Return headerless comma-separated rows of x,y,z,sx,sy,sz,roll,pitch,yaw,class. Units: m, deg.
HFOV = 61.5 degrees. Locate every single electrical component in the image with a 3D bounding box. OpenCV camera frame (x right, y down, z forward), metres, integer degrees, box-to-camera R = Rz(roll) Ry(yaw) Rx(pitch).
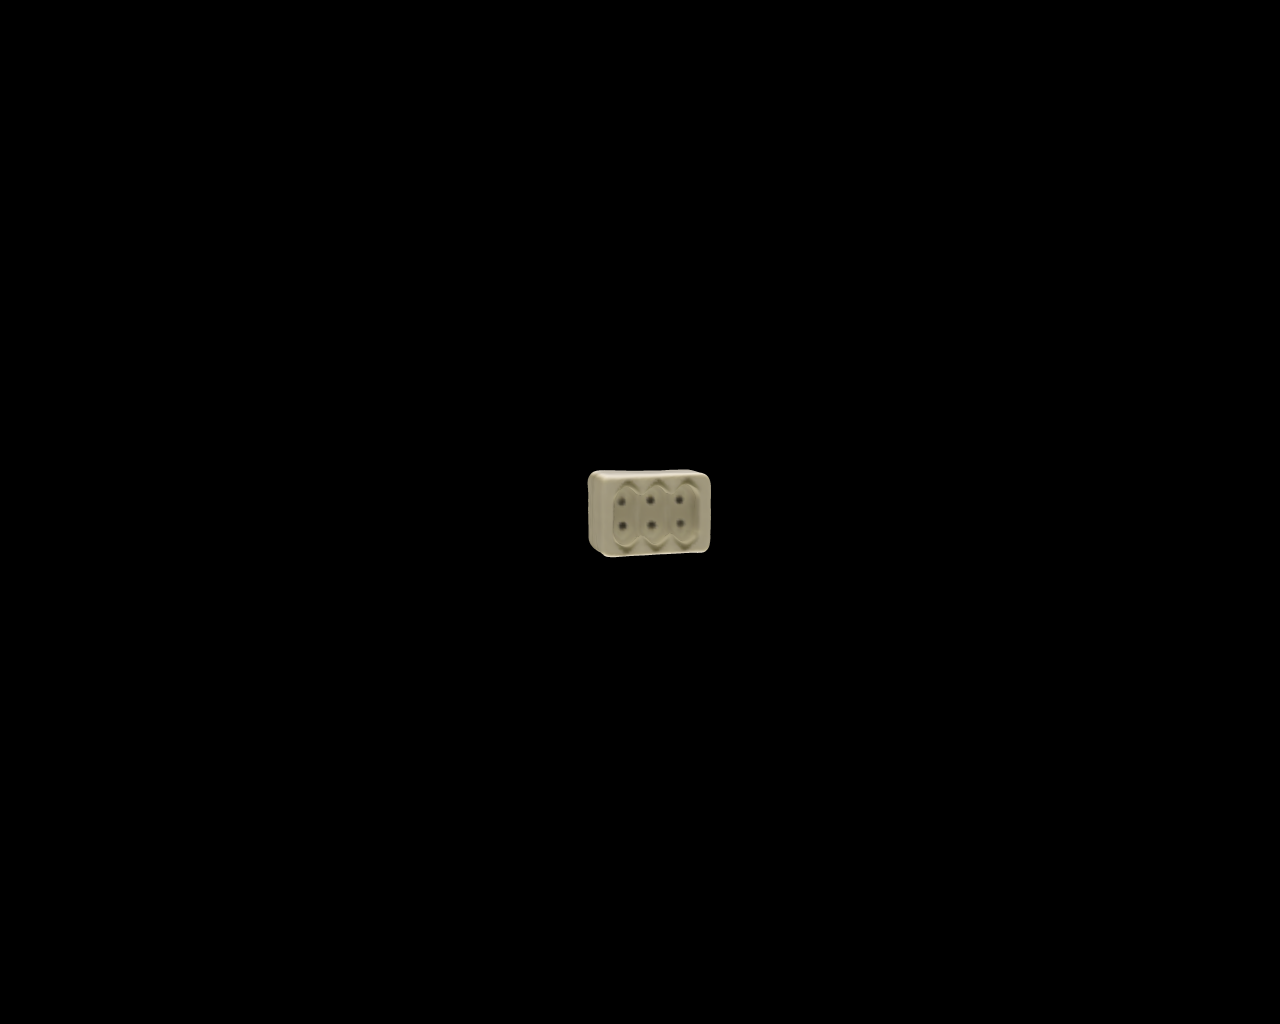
0.001,-0.003,0.650,0.066,0.047,0.077,-2,8,-14,electrical component
